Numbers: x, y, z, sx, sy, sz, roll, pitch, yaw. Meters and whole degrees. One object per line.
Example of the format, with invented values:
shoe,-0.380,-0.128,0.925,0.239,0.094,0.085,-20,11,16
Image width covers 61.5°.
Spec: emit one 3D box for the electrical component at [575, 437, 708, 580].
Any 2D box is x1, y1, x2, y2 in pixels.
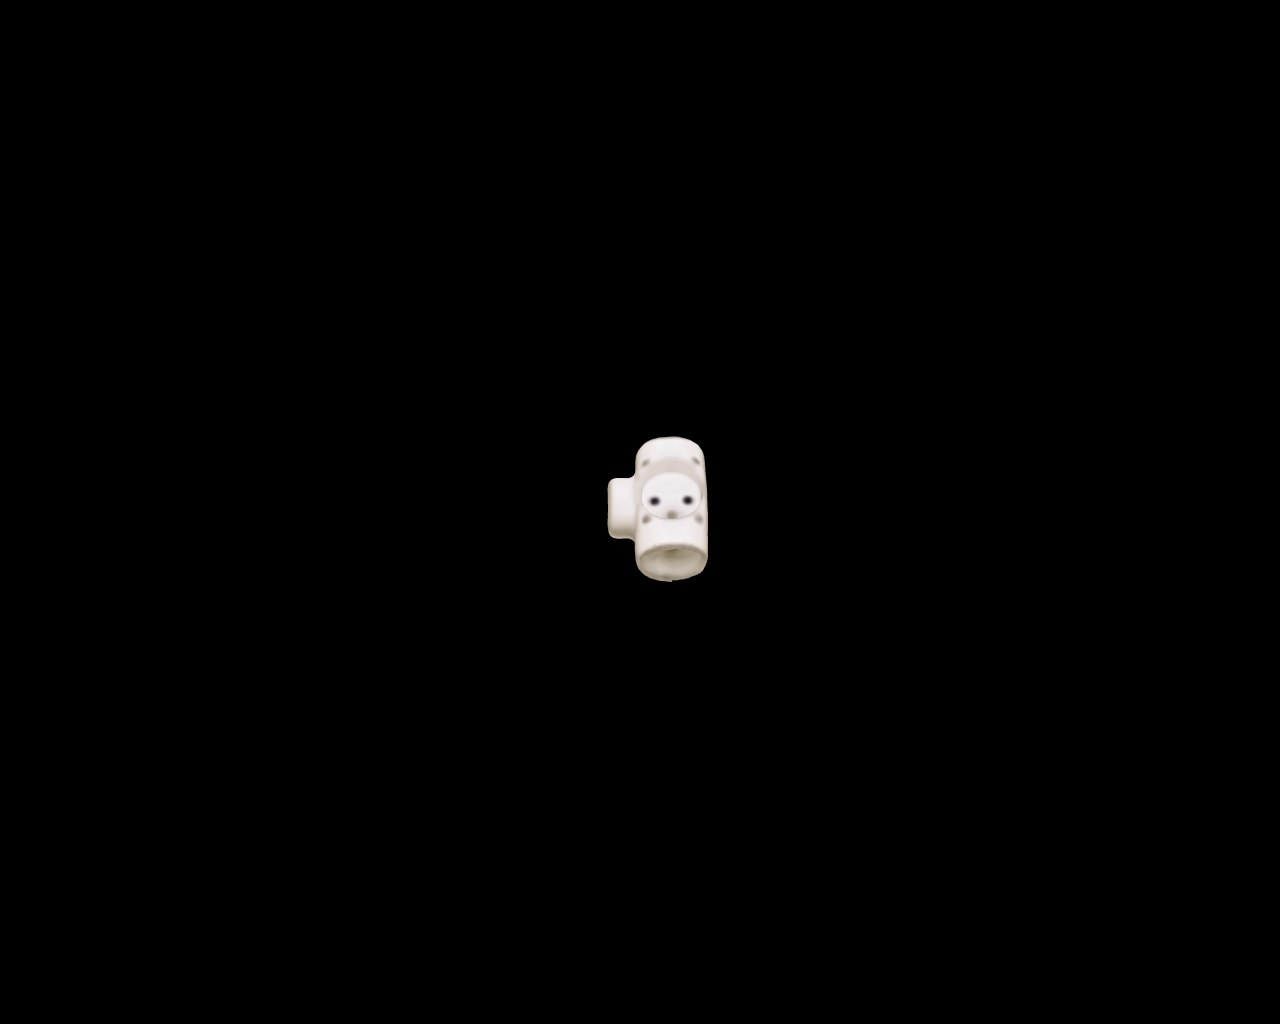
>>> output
electrical component,0.001,-0.003,0.650,0.079,0.077,0.044,0,-32,0
